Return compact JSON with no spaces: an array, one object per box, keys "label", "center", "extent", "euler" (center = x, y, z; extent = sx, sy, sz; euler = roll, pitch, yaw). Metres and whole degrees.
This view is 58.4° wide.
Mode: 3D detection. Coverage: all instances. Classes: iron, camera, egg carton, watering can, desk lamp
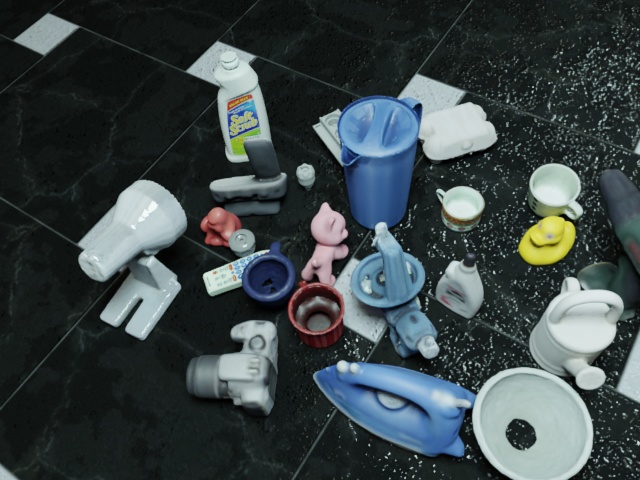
[{"label":"iron","center":[0.103,0.226,0.856],"extent":[0.257,0.141,0.119],"euler":[16,61,14]},{"label":"camera","center":[-0.140,0.201,0.919],"extent":[0.136,0.101,0.143],"euler":[0,59,5]},{"label":"egg carton","center":[0.272,-0.214,1.153],"extent":[0.150,0.069,0.107],"euler":[-17,59,-5]},{"label":"watering can","center":[0.389,0.134,0.856],"extent":[0.101,0.194,0.172],"euler":[-17,58,-5]},{"label":"desk lamp","center":[-0.309,0.032,0.971],"extent":[0.117,0.214,0.203],"euler":[20,62,17]}]

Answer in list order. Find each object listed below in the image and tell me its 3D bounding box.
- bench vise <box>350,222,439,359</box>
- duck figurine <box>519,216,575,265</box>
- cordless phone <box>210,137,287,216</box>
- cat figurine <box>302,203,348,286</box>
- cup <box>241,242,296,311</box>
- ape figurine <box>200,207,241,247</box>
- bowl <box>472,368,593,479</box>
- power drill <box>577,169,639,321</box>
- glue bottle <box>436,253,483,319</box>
[{"label":"bench vise","center":[0.133,0.075,0.901],"extent":[0.122,0.220,0.207],"euler":[-40,63,-18]},{"label":"duck figurine","center":[0.405,-0.010,1.006],"extent":[0.104,0.086,0.077],"euler":[-25,60,-10]},{"label":"cordless phone","center":[-0.140,-0.130,1.072],"extent":[0.147,0.185,0.094],"euler":[-8,58,0]},{"label":"cat figurine","center":[0.009,0.004,1.016],"extent":[0.067,0.118,0.128],"euler":[15,61,14]},{"label":"cup","center":[-0.081,0.071,0.996],"extent":[0.091,0.095,0.118],"euler":[4,59,8]},{"label":"ape figurine","center":[-0.186,-0.029,1.069],"extent":[0.076,0.092,0.077],"euler":[-34,61,-15]},{"label":"bowl","center":[0.305,0.279,0.845],"extent":[0.167,0.075,0.167],"euler":[-2,58,4]},{"label":"power drill","center":[0.484,0.030,0.902],"extent":[0.075,0.209,0.229],"euler":[-19,59,-6]},{"label":"glue bottle","center":[0.231,0.066,0.924],"extent":[0.078,0.173,0.037],"euler":[28,65,21]}]
